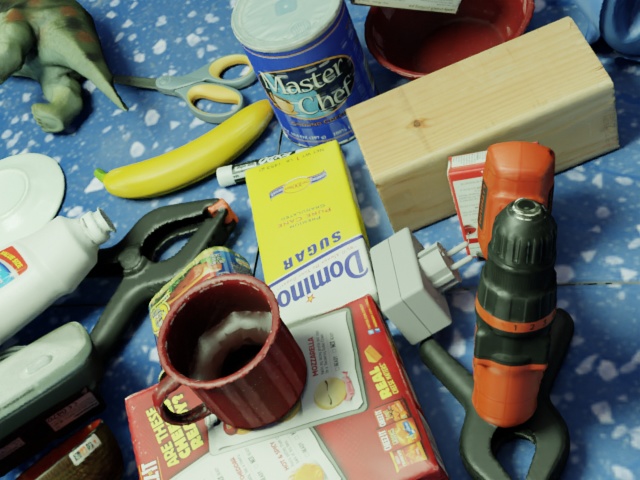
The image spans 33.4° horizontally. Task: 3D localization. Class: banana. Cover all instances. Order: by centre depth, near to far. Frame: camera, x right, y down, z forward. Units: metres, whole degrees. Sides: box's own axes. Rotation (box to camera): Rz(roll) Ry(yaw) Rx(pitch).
[{"bbox_3d":[-0.133,-0.082,1.040,0.198,0.037,0.069,-20,52,6],"label":"banana"}]

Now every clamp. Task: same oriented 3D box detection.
[{"bbox_3d":[0.130,0.127,0.791,0.120,0.039,0.171,-10,46,22],"label":"clamp"},{"bbox_3d":[-0.166,0.036,0.968,0.210,0.036,0.165,-27,52,5],"label":"clamp"}]

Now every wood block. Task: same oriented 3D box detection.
[{"bbox_3d":[0.139,-0.096,0.914,0.206,0.090,0.091,-22,52,5],"label":"wood block"}]

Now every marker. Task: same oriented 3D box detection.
[{"bbox_3d":[-0.038,-0.072,1.009,0.121,0.020,0.020,-13,52,12],"label":"marker"}]

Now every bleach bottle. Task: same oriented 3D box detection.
[{"bbox_3d":[-0.294,0.050,0.963,0.251,0.068,0.103,-35,37,2],"label":"bleach bottle"}]

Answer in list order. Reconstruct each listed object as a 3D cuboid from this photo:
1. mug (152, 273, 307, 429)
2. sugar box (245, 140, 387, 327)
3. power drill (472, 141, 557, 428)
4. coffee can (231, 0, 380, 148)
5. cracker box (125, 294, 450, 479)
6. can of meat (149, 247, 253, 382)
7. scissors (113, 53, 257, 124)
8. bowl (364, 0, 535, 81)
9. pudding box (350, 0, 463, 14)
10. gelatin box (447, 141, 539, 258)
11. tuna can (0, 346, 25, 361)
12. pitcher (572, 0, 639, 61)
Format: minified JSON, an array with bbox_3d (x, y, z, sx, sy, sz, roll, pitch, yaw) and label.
[{"bbox_3d":[-0.068,0.092,0.770,0.117,0.081,0.093,-40,50,-9],"label":"mug"},{"bbox_3d":[-0.006,0.001,0.927,0.093,0.048,0.176,-19,50,7],"label":"sugar box"},{"bbox_3d":[0.138,0.010,0.756,0.057,0.184,0.187,7,39,8],"label":"power drill"},{"bbox_3d":[-0.010,-0.167,0.988,0.103,0.140,0.103,-10,53,13],"label":"coffee can"},{"bbox_3d":[-0.026,0.158,0.806,0.214,0.072,0.164,-24,50,4],"label":"cracker box"},{"bbox_3d":[-0.094,0.068,0.891,0.102,0.057,0.084,-40,45,21],"label":"can of meat"},{"bbox_3d":[-0.145,-0.175,1.126,0.202,0.016,0.096,26,67,33],"label":"scissors"},{"bbox_3d":[0.126,-0.197,1.013,0.162,0.055,0.162,-10,53,14],"label":"bowl"},{"bbox_3d":[0.069,-0.250,0.978,0.113,0.039,0.090,-2,46,-23],"label":"pudding box"},{"bbox_3d":[0.148,-0.031,0.863,0.073,0.089,0.030,-9,34,15],"label":"gelatin box"},{"bbox_3d":[-0.266,0.138,0.934,0.086,0.033,0.086,-10,53,14],"label":"tuna can"},{"bbox_3d":[0.270,-0.291,0.979,0.149,0.145,0.243,-14,47,-11],"label":"pitcher"}]
